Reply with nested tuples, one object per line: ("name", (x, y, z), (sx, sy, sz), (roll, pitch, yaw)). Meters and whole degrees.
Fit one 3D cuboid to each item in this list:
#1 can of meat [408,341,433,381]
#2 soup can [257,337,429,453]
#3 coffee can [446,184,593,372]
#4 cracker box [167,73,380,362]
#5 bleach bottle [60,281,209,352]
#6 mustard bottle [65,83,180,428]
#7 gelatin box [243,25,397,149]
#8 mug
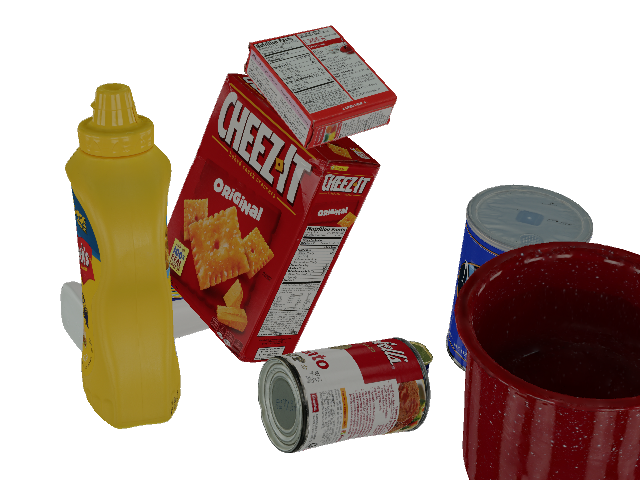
("can of meat", (0.089, 0.183, 1.380), (0.102, 0.084, 0.057), (-3, 24, -17))
("soup can", (0.015, 0.107, 0.744), (0.102, 0.068, 0.069), (-5, 2, -30))
("coffee can", (0.166, 0.038, 0.905), (0.103, 0.140, 0.103), (3, 33, -2))
("cracker box", (-0.058, -0.021, 0.979), (0.071, 0.214, 0.164), (-1, 34, -44))
("bleach bottle", (-0.166, 0.069, 1.244), (0.250, 0.068, 0.103), (-12, 33, -32))
("mustard bottle", (-0.113, 0.005, 0.612), (0.058, 0.192, 0.096), (-5, 26, -15))
("gelatin box", (-0.001, -0.111, 0.758), (0.073, 0.089, 0.030), (-20, -33, -30))
("mug", (0.109, 0.061, 0.408), (0.117, 0.081, 0.093), (7, 38, 13))
